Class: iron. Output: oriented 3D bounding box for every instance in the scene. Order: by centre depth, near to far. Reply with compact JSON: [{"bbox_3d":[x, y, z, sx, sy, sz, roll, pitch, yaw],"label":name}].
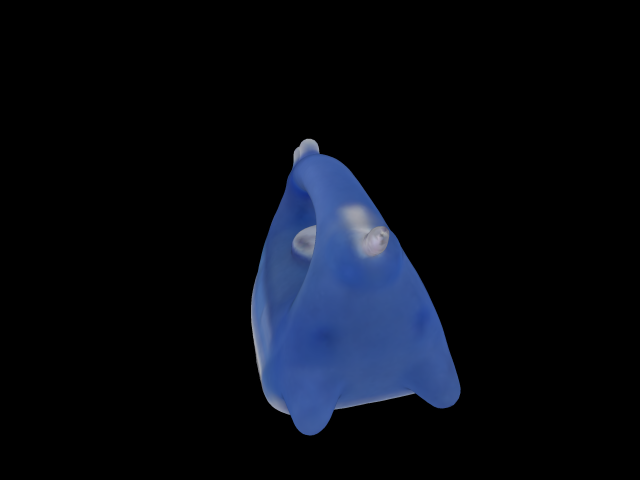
[{"bbox_3d":[0.004,0.001,0.400,0.119,0.141,0.257,-7,31,-12],"label":"iron"}]
